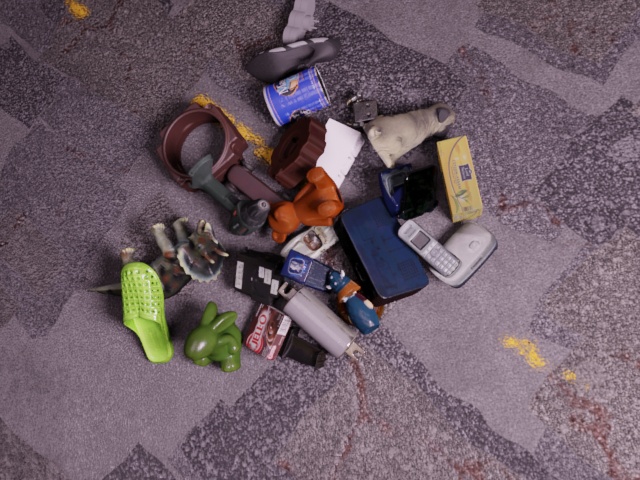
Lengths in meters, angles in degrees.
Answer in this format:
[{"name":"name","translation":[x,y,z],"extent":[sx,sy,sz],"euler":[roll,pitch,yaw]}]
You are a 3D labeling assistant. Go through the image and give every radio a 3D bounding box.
[{"name":"radio","translation":[0.132,0.028,1.201],"extent":[0.131,0.073,0.229],"euler":[-20,72,-21]}]

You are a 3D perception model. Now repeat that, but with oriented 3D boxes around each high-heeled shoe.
[{"name":"high-heeled shoe","translation":[-0.069,-0.477,1.387],"extent":[0.249,0.086,0.145],"euler":[11,47,35]}]

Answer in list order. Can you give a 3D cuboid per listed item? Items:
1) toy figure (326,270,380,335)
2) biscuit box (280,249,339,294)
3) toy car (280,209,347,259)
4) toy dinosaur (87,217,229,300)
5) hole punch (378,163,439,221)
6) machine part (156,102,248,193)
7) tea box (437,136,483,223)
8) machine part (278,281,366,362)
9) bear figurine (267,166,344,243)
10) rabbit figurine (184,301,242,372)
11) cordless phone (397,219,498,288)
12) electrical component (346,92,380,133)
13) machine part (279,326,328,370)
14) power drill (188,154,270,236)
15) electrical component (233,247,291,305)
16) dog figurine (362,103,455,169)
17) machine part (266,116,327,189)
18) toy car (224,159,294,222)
[{"name":"toy figure","translation":[0.071,0.132,1.170],"extent":[0.064,0.057,0.154],"euler":[-34,69,2]},{"name":"biscuit box","translation":[-0.019,0.073,1.196],"extent":[0.059,0.202,0.062],"euler":[21,86,20]},{"name":"toy car","translation":[-0.003,-0.004,1.281],"extent":[0.202,0.056,0.073],"euler":[-38,73,7]},{"name":"toy dinosaur","translation":[-0.393,0.078,1.351],"extent":[0.405,0.131,0.192],"euler":[-38,78,15]},{"name":"hole punch","translation":[0.197,-0.111,1.208],"extent":[0.092,0.142,0.115],"euler":[20,121,43]},{"name":"machine part","translation":[-0.307,-0.238,1.393],"extent":[0.201,0.087,0.201],"euler":[-39,71,7]},{"name":"tea box","translation":[0.310,-0.133,1.195],"extent":[0.068,0.098,0.169],"euler":[-11,76,13]},{"name":"machine part","translation":[0.000,0.187,1.222],"extent":[0.243,0.079,0.079],"euler":[40,93,6]},{"name":"bear figurine","translation":[-0.050,-0.074,1.228],"extent":[0.196,0.132,0.120],"euler":[-18,78,14]},{"name":"rabbit figurine","translation":[-0.245,0.232,1.249],"extent":[0.121,0.170,0.159],"euler":[20,87,17]},{"name":"cordless phone","translation":[0.273,0.000,1.166],"extent":[0.184,0.088,0.146],"euler":[42,93,4]},{"name":"electrical component","translation":[0.105,-0.308,1.310],"extent":[0.078,0.045,0.102],"euler":[-1,80,17]},{"name":"machine part","translation":[-0.047,0.253,1.255],"extent":[0.139,0.039,0.084],"euler":[24,83,30]},{"name":"power drill","translation":[-0.210,-0.104,1.259],"extent":[0.207,0.232,0.086],"euler":[38,68,-1]},{"name":"electrical component","translation":[-0.136,0.088,1.282],"extent":[0.134,0.058,0.114],"euler":[18,115,18]},{"name":"dog figurine","translation":[0.206,-0.260,1.213],"extent":[0.190,0.172,0.121],"euler":[-32,85,16]},{"name":"machine part","translation":[-0.055,-0.212,1.281],"extent":[0.179,0.056,0.179],"euler":[-38,35,33]},{"name":"toy car","translation":[-0.148,-0.116,1.341],"extent":[0.202,0.053,0.089],"euler":[37,96,10]}]
